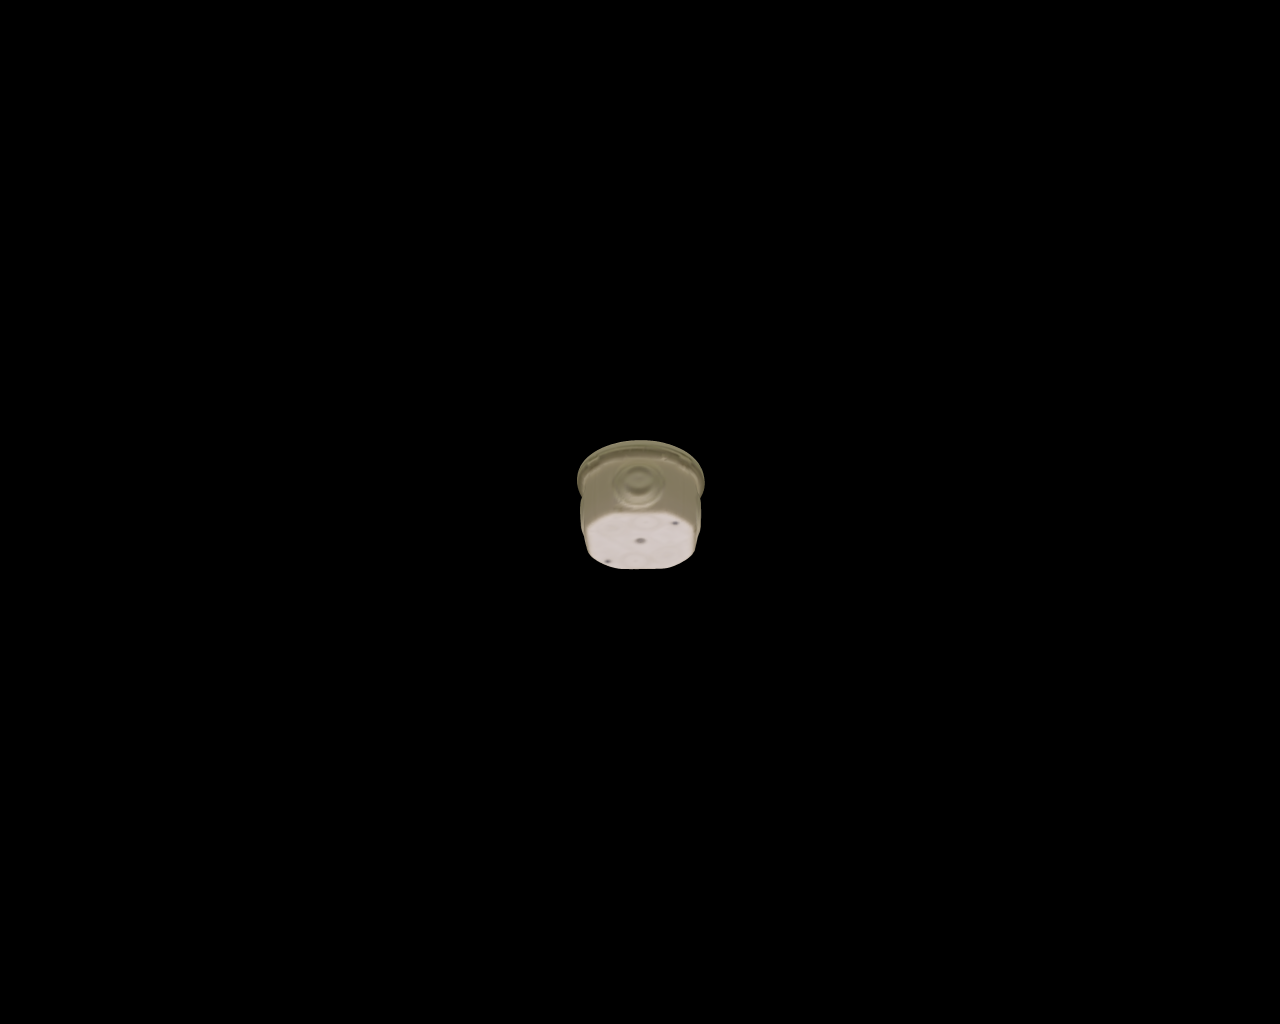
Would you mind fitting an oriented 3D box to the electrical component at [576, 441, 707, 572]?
[{"bbox_3d":[0.001,-0.003,0.650,0.080,0.051,0.080,0,-34,0],"label":"electrical component"}]
